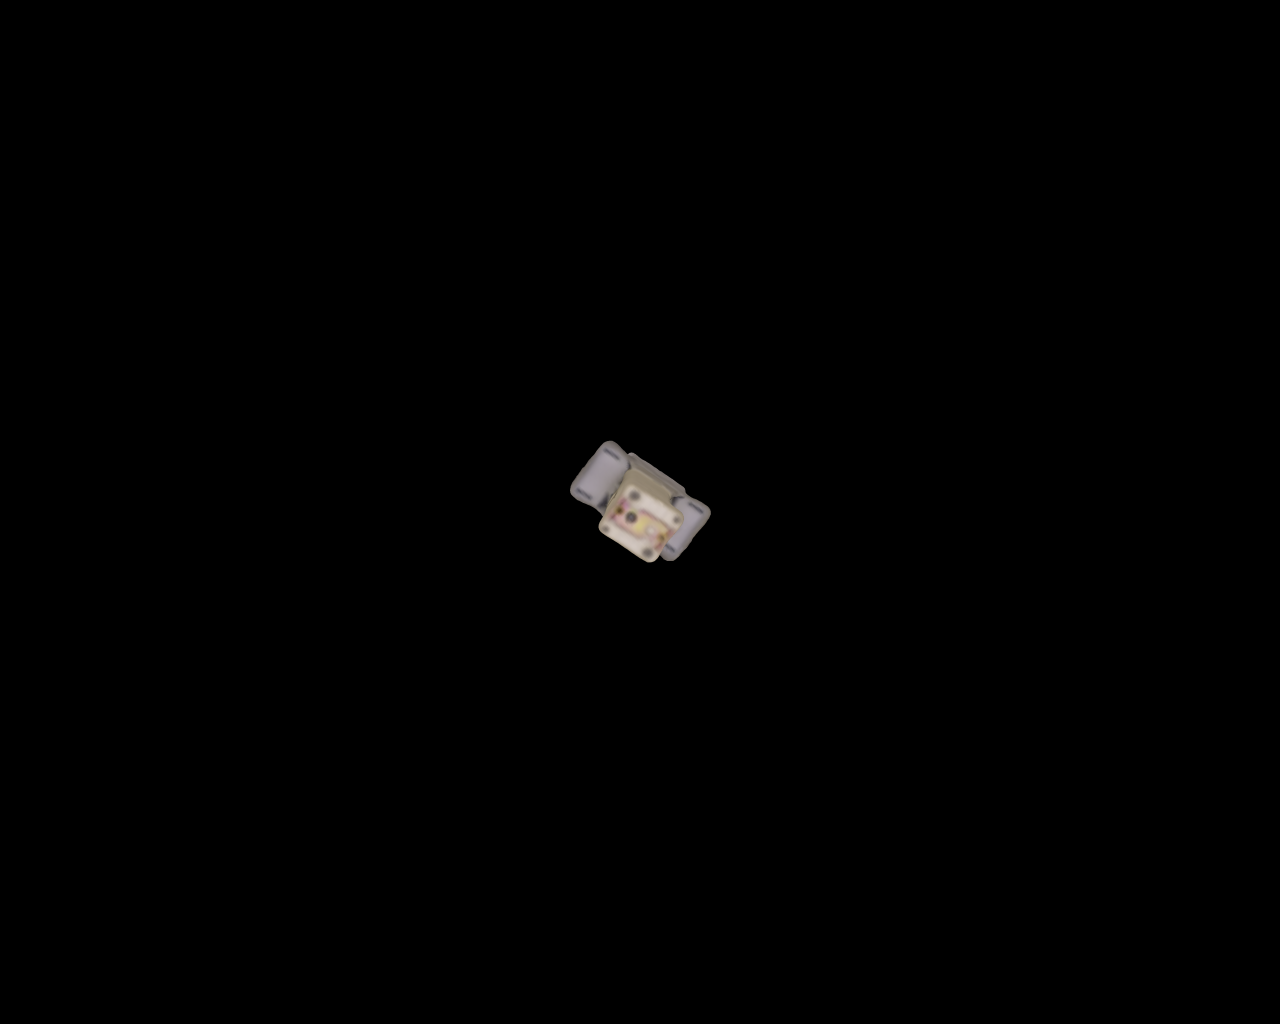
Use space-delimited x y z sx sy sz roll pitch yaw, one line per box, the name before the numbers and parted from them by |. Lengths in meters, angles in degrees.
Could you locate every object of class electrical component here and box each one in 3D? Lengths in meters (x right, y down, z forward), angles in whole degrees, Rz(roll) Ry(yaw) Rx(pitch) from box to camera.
electrical component | 0.001 -0.003 0.650 0.081 0.042 0.064 33 16 -11
